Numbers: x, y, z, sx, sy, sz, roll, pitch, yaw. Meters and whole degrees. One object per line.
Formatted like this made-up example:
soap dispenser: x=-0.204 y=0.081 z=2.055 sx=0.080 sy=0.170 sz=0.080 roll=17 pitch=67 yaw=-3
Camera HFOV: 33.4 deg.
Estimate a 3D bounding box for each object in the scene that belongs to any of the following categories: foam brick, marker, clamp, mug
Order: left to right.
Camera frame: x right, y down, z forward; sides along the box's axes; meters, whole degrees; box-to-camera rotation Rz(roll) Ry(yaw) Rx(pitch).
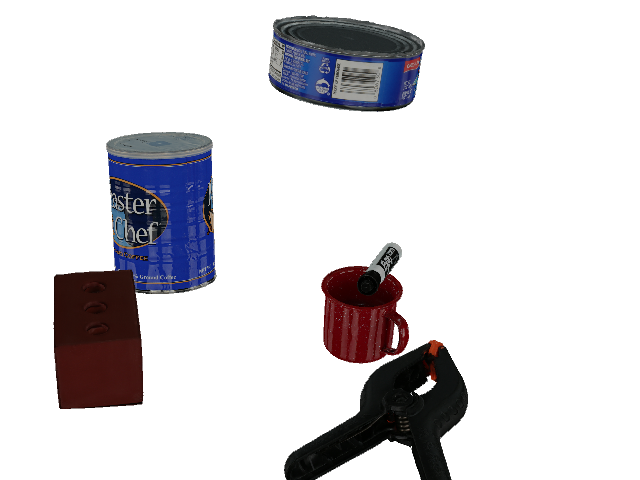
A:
foam brick: x=-0.142 y=0.062 z=0.677 sx=0.053 sy=0.051 sz=0.078 roll=-3 pitch=33 yaw=-13
mug: x=0.054 y=0.092 z=1.226 sx=0.117 sy=0.081 sz=0.093 roll=26 pitch=36 yaw=34
marker: x=0.054 y=0.025 z=0.961 sx=0.020 sy=0.020 sz=0.121 roll=0 pitch=14 yaw=15
clamp: x=0.066 y=0.133 z=0.762 sx=0.120 sy=0.039 sz=0.171 roll=17 pitch=40 yaw=28

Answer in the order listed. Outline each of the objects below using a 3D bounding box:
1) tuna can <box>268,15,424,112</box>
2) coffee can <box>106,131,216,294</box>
tuna can: x=0.014 y=-0.101 z=0.602 sx=0.086 sy=0.034 sz=0.086 roll=7 pitch=23 yaw=-3
coffee can: x=-0.156 y=-0.029 z=1.056 sx=0.103 sy=0.140 sz=0.103 roll=0 pitch=16 yaw=0
